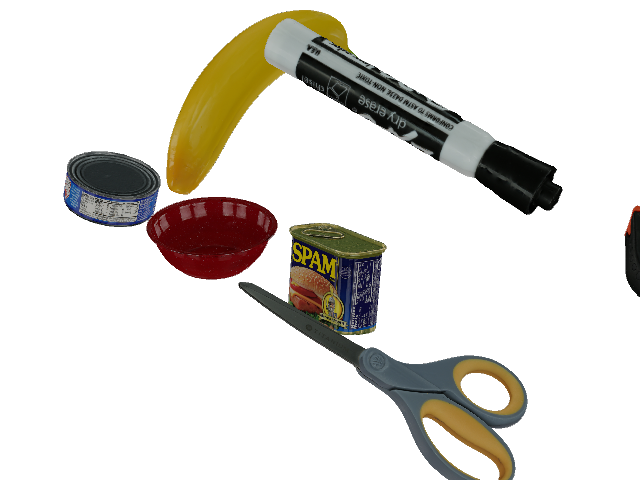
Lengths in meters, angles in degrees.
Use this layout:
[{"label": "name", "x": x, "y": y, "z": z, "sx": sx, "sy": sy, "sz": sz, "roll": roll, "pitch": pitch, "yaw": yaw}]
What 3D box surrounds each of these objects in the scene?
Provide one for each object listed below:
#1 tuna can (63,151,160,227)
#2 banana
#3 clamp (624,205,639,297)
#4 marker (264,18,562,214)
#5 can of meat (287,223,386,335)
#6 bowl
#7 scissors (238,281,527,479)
[{"label": "tuna can", "x": -0.192, "y": -0.047, "z": 0.983, "sx": 0.086, "sy": 0.034, "sz": 0.086, "roll": 13, "pitch": 29, "yaw": -7}, {"label": "banana", "x": -0.038, "y": -0.104, "z": 0.699, "sx": 0.197, "sy": 0.069, "sz": 0.037, "roll": -38, "pitch": 16, "yaw": -36}, {"label": "clamp", "x": 0.267, "y": 0.039, "z": 0.703, "sx": 0.120, "sy": 0.039, "sz": 0.171, "roll": -2, "pitch": 45, "yaw": -19}, {"label": "marker", "x": 0.032, "y": -0.045, "z": 0.383, "sx": 0.121, "sy": 0.020, "sz": 0.020, "roll": 33, "pitch": 12, "yaw": 19}, {"label": "can of meat", "x": 0.013, "y": 0.036, "z": 1.020, "sx": 0.057, "sy": 0.084, "sz": 0.102, "roll": -8, "pitch": 20, "yaw": -37}, {"label": "bowl", "x": -0.134, "y": 0.003, "z": 1.328, "sx": 0.162, "sy": 0.055, "sz": 0.162, "roll": 1, "pitch": 27, "yaw": -1}, {"label": "scissors", "x": 0.050, "y": 0.072, "z": 0.666, "sx": 0.096, "sy": 0.202, "sz": 0.016, "roll": -39, "pitch": -11, "yaw": -36}]
